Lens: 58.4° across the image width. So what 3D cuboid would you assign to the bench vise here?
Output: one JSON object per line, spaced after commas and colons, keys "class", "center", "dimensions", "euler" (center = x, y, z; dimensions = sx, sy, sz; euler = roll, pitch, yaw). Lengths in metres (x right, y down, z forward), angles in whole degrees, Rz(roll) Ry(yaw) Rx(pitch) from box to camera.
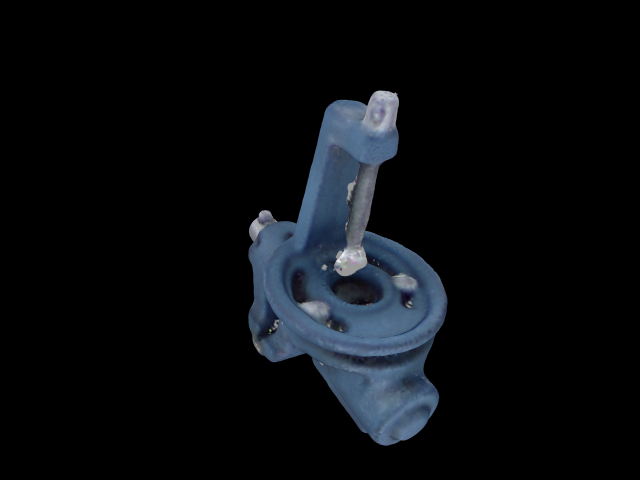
{"class": "bench vise", "center": [-0.004, 0.005, 0.392], "dimensions": [0.206, 0.220, 0.122], "euler": [18, 28, 37]}
